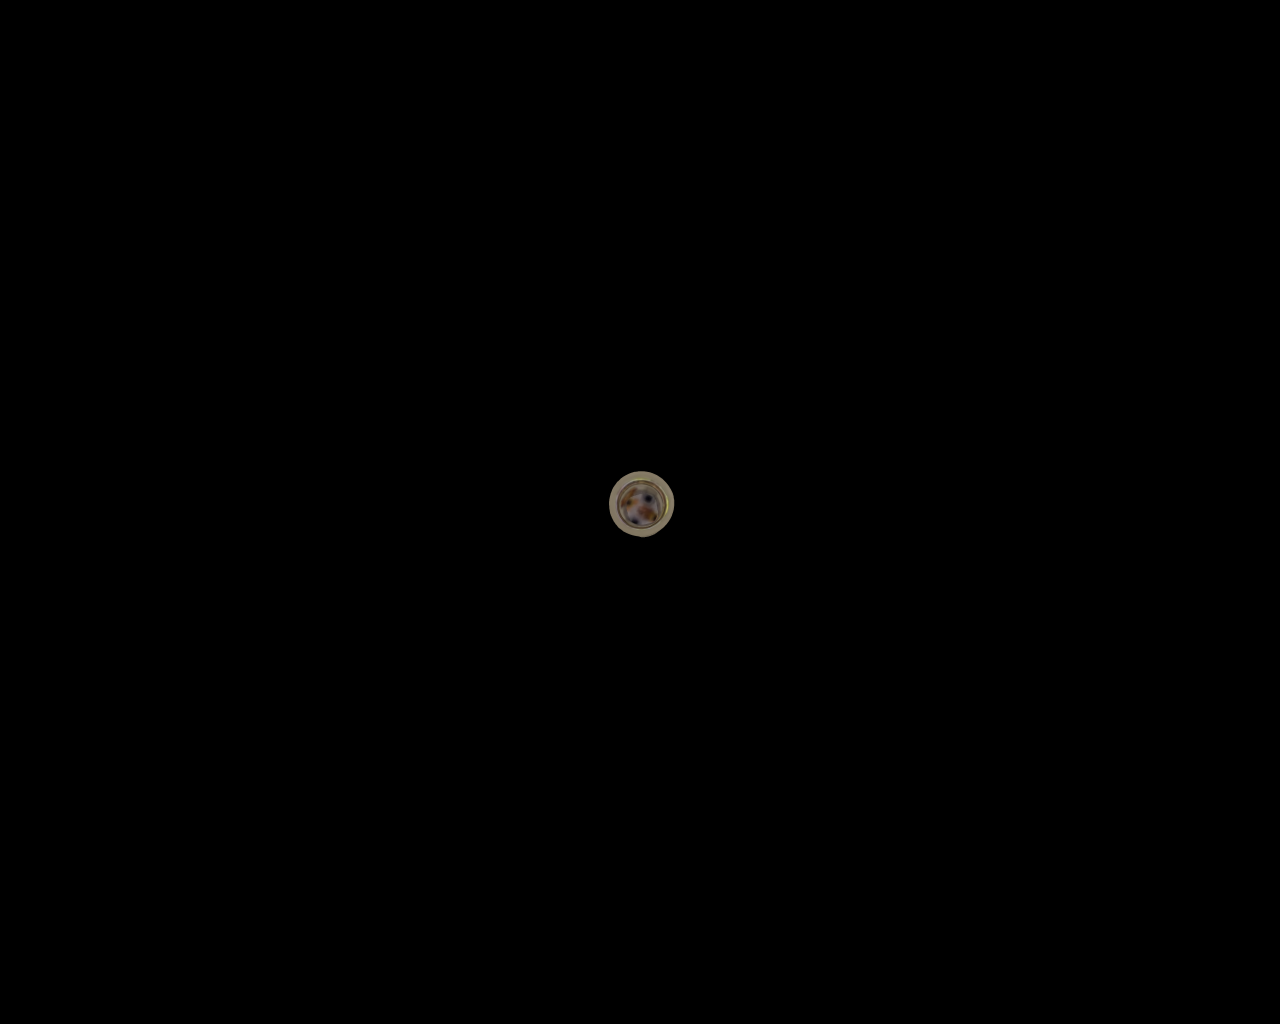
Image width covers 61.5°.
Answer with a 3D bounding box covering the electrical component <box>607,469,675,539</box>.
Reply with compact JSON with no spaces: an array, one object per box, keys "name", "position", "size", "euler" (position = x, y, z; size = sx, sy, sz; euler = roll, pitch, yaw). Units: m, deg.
[{"name":"electrical component","position":[0.001,-0.003,0.650],"size":[0.040,0.040,0.046],"euler":[0,-8,0]}]
